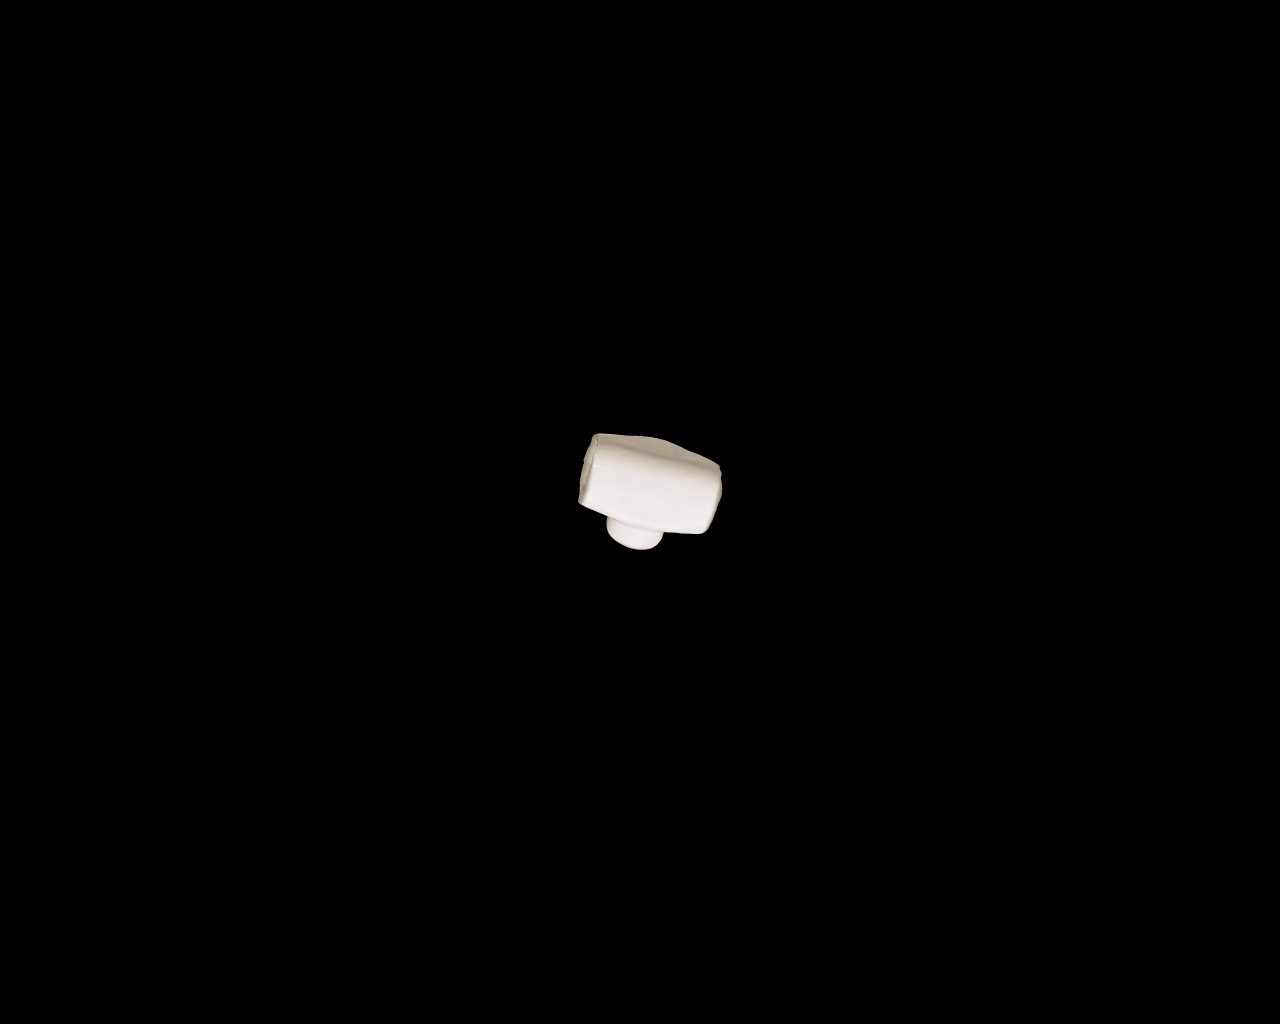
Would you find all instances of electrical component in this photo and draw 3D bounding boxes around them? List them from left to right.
[{"bbox_3d":[0.001,-0.003,0.650,0.077,0.079,0.044,14,33,-9],"label":"electrical component"}]
